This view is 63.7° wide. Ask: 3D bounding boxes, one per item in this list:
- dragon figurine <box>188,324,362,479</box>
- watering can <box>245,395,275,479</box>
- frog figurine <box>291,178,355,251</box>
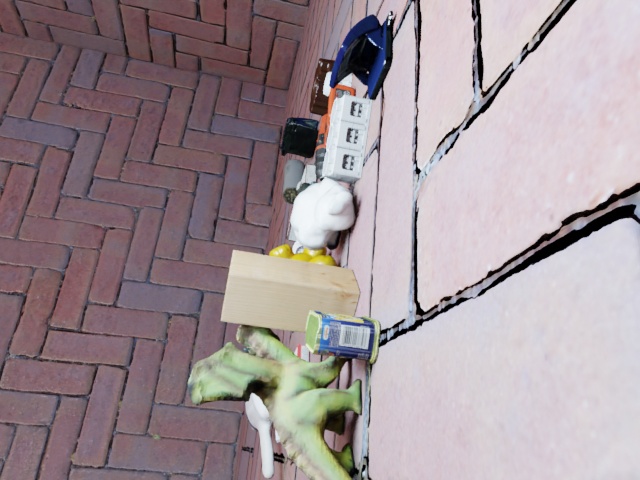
[{"bbox_3d":[-0.063,0.230,0.706,0.416,0.242,0.120,-101,26,-70],"label":"dragon figurine"},{"bbox_3d":[-0.143,0.450,1.358,0.219,0.104,0.356,114,162,-53],"label":"watering can"},{"bbox_3d":[0.003,-0.048,0.955,0.138,0.123,0.159,-62,-4,-4],"label":"frog figurine"}]
